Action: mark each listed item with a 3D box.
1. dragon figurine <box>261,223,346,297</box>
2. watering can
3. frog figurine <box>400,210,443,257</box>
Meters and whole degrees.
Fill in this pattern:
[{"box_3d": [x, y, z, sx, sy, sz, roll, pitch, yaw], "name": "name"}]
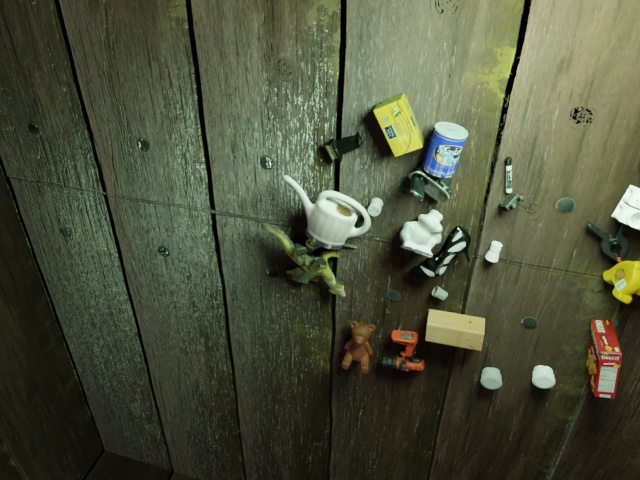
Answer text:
[{"box_3d": [-0.068, 0.093, 1.981, 0.410, 0.125, 0.237, 29, 135, 1], "name": "dragon figurine"}, {"box_3d": [0.006, -0.092, 1.825, 0.348, 0.106, 0.219, 24, 127, 1], "name": "watering can"}, {"box_3d": [0.352, -0.032, 1.765, 0.138, 0.122, 0.159, 21, 90, 15], "name": "frog figurine"}]
